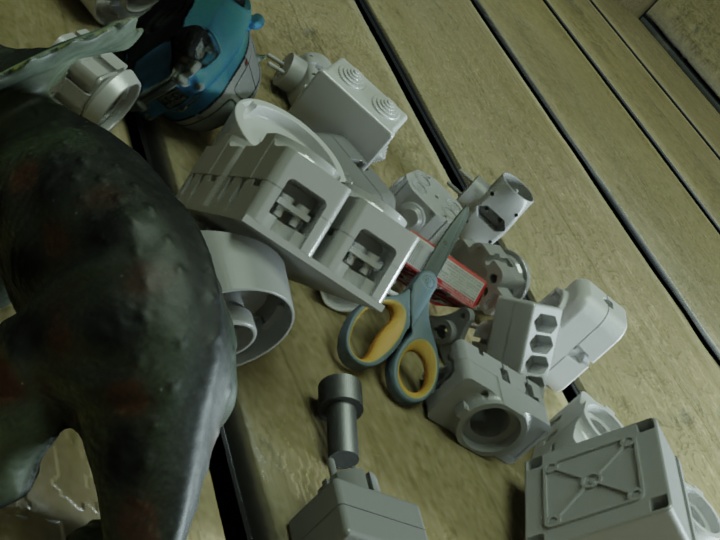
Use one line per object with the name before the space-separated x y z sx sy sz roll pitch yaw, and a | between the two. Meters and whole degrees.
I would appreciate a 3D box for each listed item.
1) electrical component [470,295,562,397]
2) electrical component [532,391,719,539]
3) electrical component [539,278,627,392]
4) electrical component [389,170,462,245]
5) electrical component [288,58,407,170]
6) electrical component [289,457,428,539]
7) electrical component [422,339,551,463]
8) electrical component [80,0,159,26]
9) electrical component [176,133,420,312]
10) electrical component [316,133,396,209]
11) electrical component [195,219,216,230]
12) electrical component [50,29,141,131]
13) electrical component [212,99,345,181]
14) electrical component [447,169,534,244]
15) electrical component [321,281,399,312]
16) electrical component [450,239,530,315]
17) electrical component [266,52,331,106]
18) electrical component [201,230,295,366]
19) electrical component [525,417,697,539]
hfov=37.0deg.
electrical component | 0.121 0.064 0.918 0.076 0.083 0.047 13 2 41
electrical component | 0.218 0.180 0.879 0.150 0.061 0.089 42 25 -1
electrical component | 0.190 0.057 0.991 0.059 0.095 0.053 38 26 -9
electrical component | 0.057 -0.052 1.021 0.080 0.051 0.080 33 27 -19
electrical component | -0.017 -0.133 0.988 0.100 0.099 0.048 42 38 -2
electrical component | -0.004 0.144 0.635 0.066 0.047 0.076 25 30 -32
electrical component | 0.098 0.105 0.836 0.089 0.050 0.055 32 27 -22
electrical component | -0.200 -0.256 0.920 0.064 0.099 0.099 56 28 13
electrical component | -0.048 -0.037 0.721 0.105 0.060 0.186 34 -7 -23
electrical component | -0.023 -0.073 0.935 0.095 0.053 0.059 51 27 18
electrical component | -0.100 -0.004 0.731 0.062 0.043 0.043 33 27 -23
electrical component | -0.197 -0.133 0.777 0.057 0.058 0.078 39 25 -1
electrical component | -0.072 -0.079 0.865 0.108 0.060 0.108 33 27 -19
electrical component | 0.126 -0.072 1.120 0.079 0.077 0.043 42 26 -2
electrical component | 0.000 0.000 0.867 0.079 0.043 0.077 28 29 -28
electrical component | 0.124 0.007 1.019 0.057 0.058 0.078 4 45 -48
electrical component | -0.060 -0.191 1.077 0.079 0.043 0.077 29 28 -25
electrical component | -0.091 0.018 0.653 0.099 0.099 0.064 15 43 -44
electrical component | 0.177 0.171 0.771 0.056 0.109 0.108 60 20 -20
